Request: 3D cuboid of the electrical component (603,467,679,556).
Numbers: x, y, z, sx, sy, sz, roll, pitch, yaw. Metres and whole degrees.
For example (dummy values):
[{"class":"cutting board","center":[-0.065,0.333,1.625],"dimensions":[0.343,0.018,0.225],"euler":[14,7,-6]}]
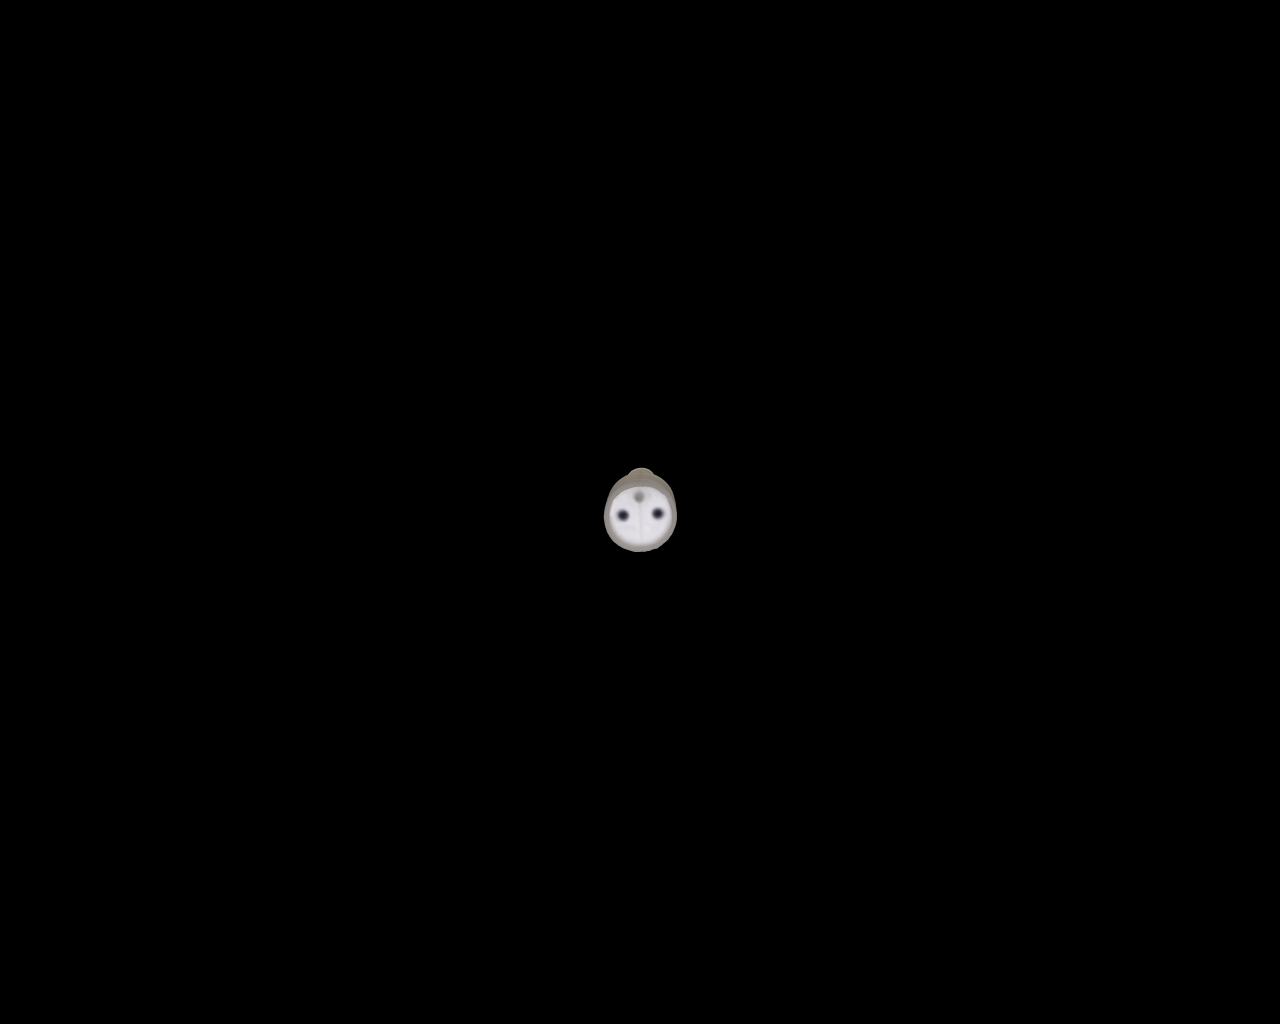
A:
[{"class":"electrical component","center":[0.001,-0.003,0.650],"dimensions":[0.043,0.043,0.081],"euler":[0,9,0]}]
